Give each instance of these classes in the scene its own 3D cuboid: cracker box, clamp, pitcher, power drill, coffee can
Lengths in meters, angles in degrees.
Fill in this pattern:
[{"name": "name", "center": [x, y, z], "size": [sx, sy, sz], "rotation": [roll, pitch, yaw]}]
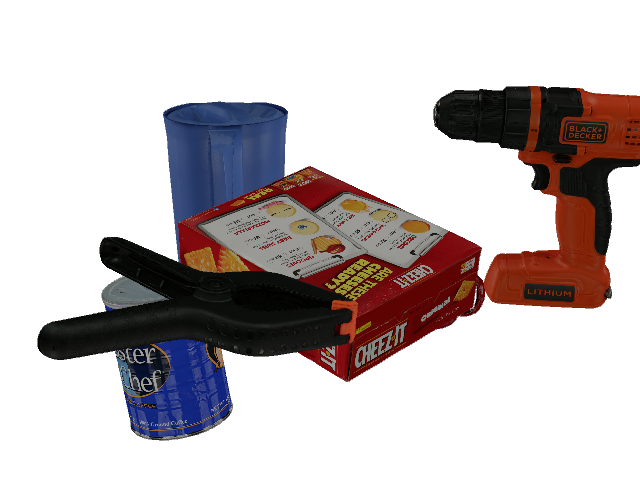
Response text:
[{"name": "cracker box", "center": [0.005, 0.022, 0.932], "size": [0.163, 0.072, 0.214], "rotation": [-26, 40, -37]}, {"name": "clamp", "center": [-0.080, 0.042, 0.757], "size": [0.210, 0.036, 0.164], "rotation": [3, 24, -4]}, {"name": "pitcher", "center": [-0.101, -0.026, 1.169], "size": [0.145, 0.243, 0.148], "rotation": [15, 24, 39]}, {"name": "power drill", "center": [0.181, -0.037, 0.885], "size": [0.184, 0.188, 0.057], "rotation": [4, 29, 5]}, {"name": "coffee can", "center": [-0.146, 0.106, 1.028], "size": [0.103, 0.140, 0.103], "rotation": [-8, 17, 2]}]

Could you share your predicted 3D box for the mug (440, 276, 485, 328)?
[{"name": "mug", "center": [0.135, 0.054, 1.245], "size": [0.117, 0.081, 0.093], "rotation": [13, 25, 22]}]
